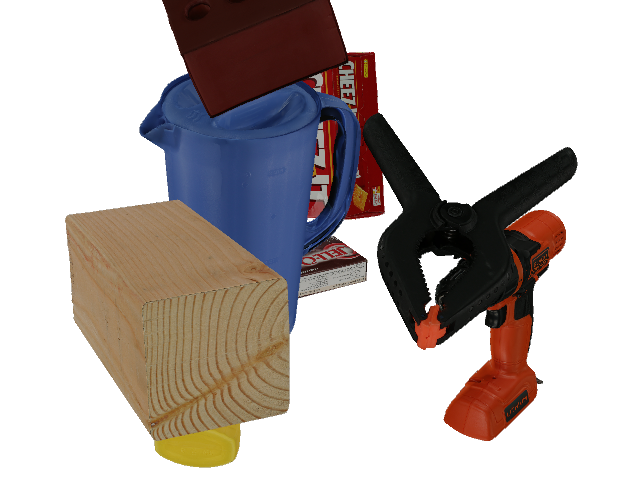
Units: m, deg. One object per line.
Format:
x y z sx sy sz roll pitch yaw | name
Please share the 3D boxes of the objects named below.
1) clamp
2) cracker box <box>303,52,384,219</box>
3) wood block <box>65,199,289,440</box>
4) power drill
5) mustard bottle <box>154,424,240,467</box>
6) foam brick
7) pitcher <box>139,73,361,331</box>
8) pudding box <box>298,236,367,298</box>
0.085 -0.014 0.767 0.165 0.209 0.036 16 -41 13 | clamp
-0.036 -0.107 1.120 0.071 0.164 0.214 -11 10 -41 | cracker box
-0.102 0.043 0.714 0.090 0.090 0.206 -9 19 -24 | wood block
0.153 0.081 0.944 0.057 0.188 0.184 23 34 32 | power drill
-0.134 0.196 1.289 0.096 0.058 0.191 4 24 4 | mustard bottle
-0.033 -0.108 0.534 0.078 0.053 0.051 -22 -32 3 | foam brick
-0.061 -0.022 0.938 0.149 0.243 0.144 17 37 19 | pitcher
-0.006 0.035 1.453 0.113 0.039 0.090 -15 27 -26 | pudding box
